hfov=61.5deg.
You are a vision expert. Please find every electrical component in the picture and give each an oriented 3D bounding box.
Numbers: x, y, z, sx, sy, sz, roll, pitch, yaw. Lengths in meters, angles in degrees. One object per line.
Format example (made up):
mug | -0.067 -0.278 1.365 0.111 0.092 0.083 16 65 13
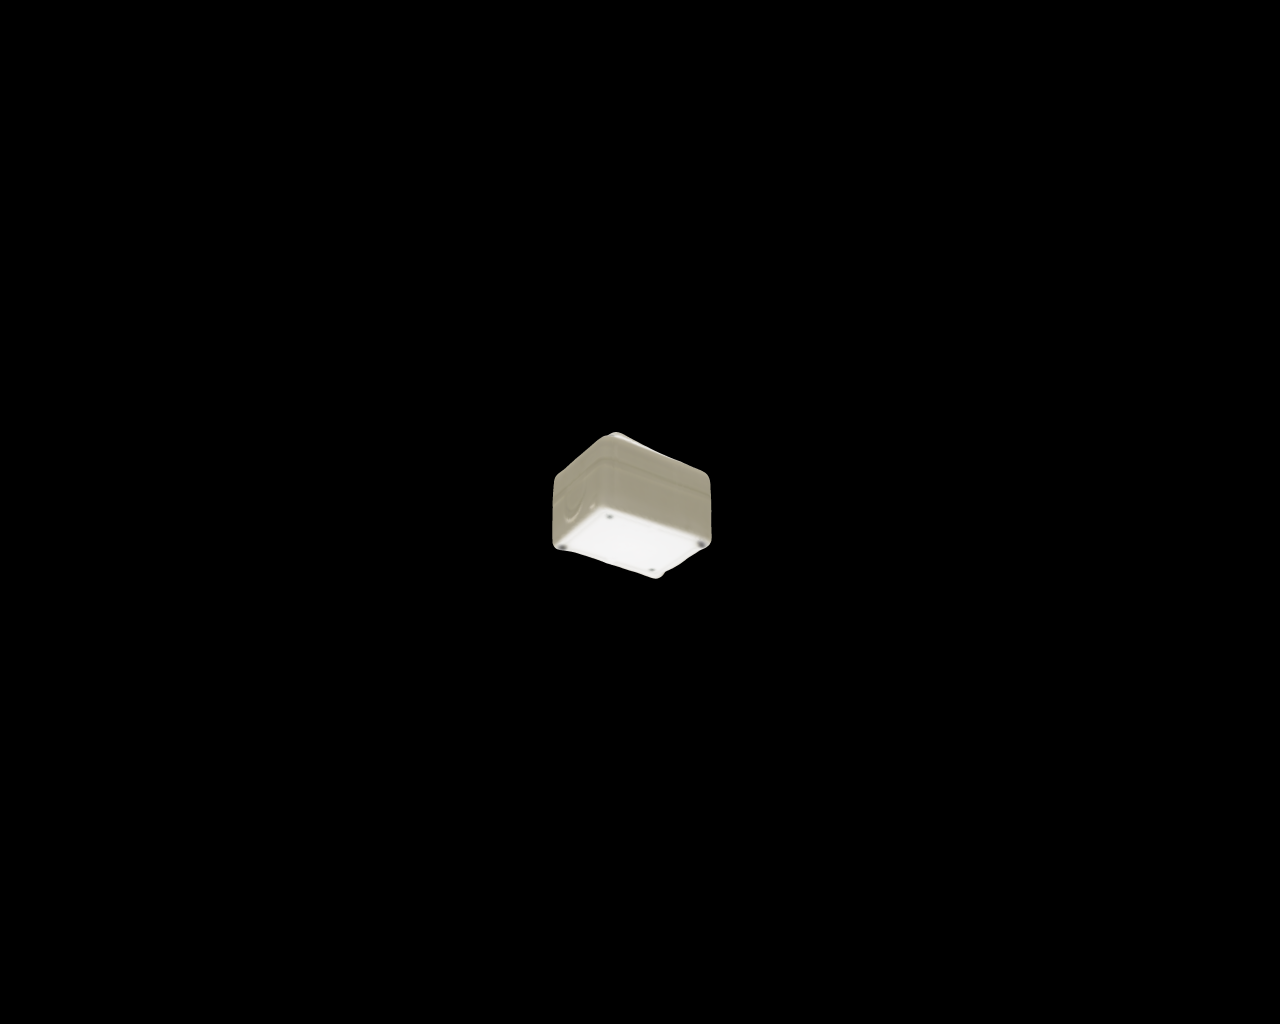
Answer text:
electrical component | 0.001 -0.003 0.650 0.096 0.061 0.061 19 -36 -29
